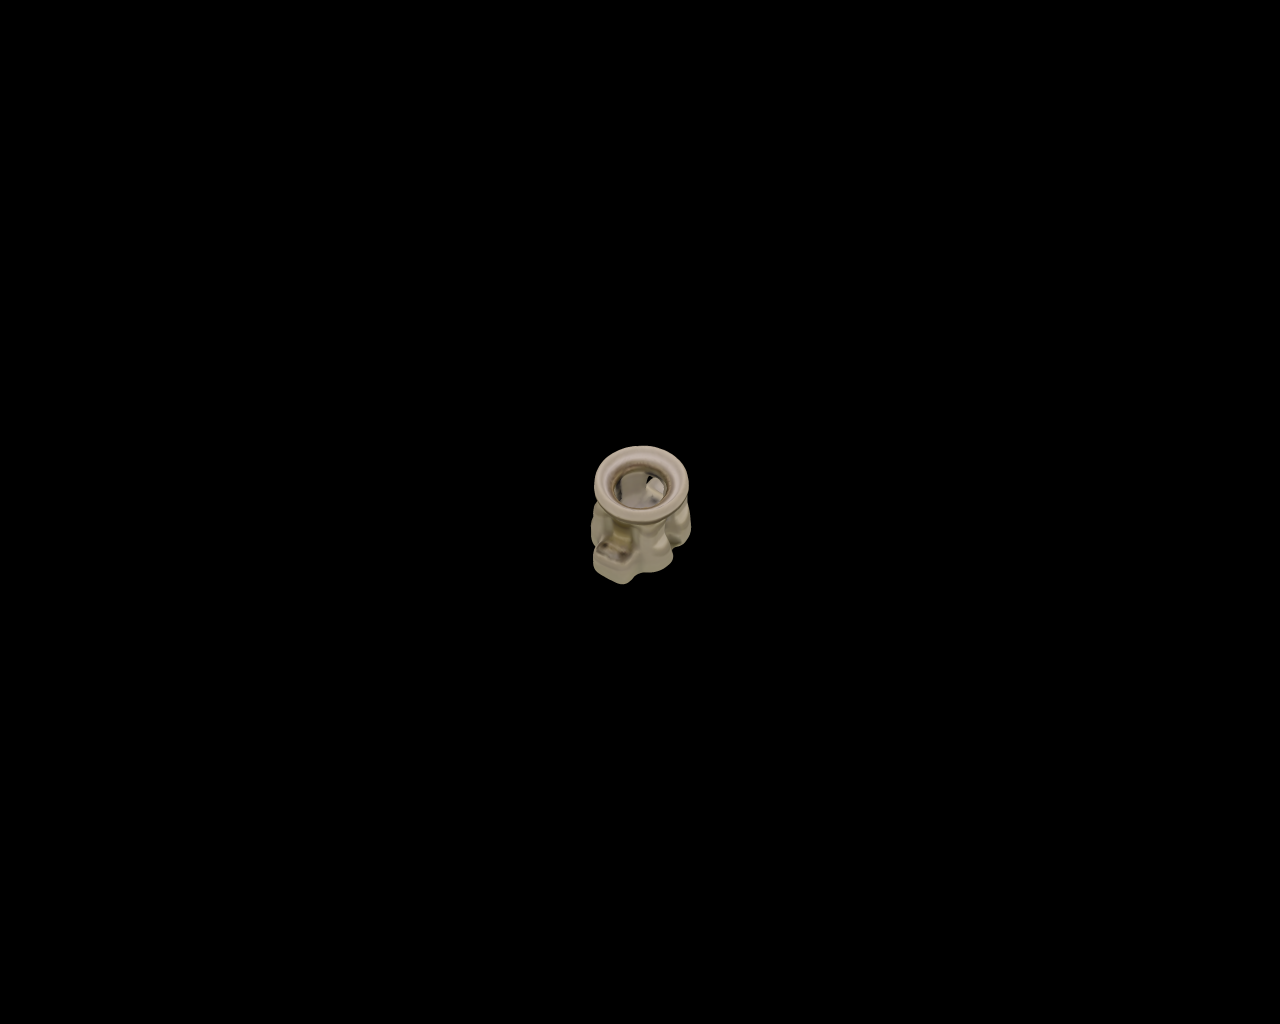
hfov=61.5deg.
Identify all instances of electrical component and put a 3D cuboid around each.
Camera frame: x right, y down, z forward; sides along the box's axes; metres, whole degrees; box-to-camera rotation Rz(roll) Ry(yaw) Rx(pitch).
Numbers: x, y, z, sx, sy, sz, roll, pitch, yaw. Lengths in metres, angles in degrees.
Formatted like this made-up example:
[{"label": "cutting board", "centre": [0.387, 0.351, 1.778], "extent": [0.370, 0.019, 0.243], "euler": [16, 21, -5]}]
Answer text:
[{"label": "electrical component", "centre": [0.001, -0.003, 0.650], "extent": [0.058, 0.078, 0.056], "euler": [25, -36, 20]}]
